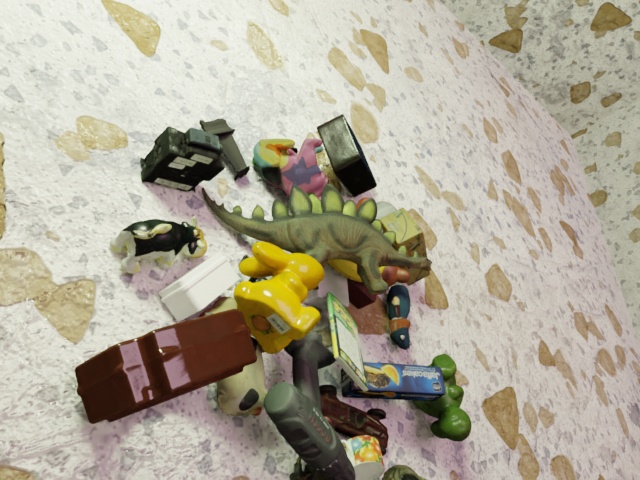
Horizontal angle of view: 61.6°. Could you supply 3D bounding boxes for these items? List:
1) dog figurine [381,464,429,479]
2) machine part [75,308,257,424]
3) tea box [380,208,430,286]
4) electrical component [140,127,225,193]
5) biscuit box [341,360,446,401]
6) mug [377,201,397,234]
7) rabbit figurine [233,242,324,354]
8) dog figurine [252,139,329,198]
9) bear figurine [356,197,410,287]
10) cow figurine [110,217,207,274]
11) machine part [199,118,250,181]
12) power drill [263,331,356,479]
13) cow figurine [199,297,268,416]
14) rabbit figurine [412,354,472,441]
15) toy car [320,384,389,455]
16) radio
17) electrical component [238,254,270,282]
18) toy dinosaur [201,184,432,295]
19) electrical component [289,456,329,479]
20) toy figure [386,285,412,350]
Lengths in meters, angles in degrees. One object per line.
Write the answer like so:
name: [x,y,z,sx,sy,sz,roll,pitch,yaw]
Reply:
dog figurine: [0.182,0.469,0.998,0.121,0.172,0.190,-39,96,-9]
machine part: [-0.203,0.170,0.726,0.201,0.201,0.087,-7,73,-49]
tea box: [0.205,0.018,1.285,0.098,0.068,0.169,58,-7,45]
electrical component: [-0.238,-0.144,0.954,0.115,0.134,0.058,11,59,-45]
biscuit box: [0.146,0.282,1.072,0.203,0.062,0.059,6,58,-14]
mug: [0.133,-0.048,1.329,0.107,0.081,0.109,-43,103,-42]
rabbit figurine: [-0.064,0.080,0.899,0.162,0.122,0.173,42,47,2]
dog figurine: [-0.048,-0.105,1.152,0.192,0.108,0.219,-2,86,-4]
bear figurine: [0.117,0.021,1.235,0.195,0.120,0.132,43,37,-21]
cow figurine: [-0.245,-0.003,0.881,0.167,0.098,0.068,-9,66,-49]
machine part: [-0.191,-0.191,1.112,0.084,0.039,0.139,-21,80,-56]
power drill: [-0.009,0.272,0.894,0.231,0.086,0.207,52,29,-35]
cow figurine: [-0.145,0.187,0.877,0.127,0.085,0.195,15,56,-49]
rabbit figurine: [0.261,0.362,1.152,0.170,0.121,0.158,-113,-175,-51]
toy car: [0.065,0.343,1.017,0.202,0.053,0.089,32,42,-27]
radio: [0.068,-0.197,1.287,0.229,0.073,0.131,37,31,-72]
electrical component: [-0.114,0.084,1.002,0.119,0.048,0.075,41,41,-19]
toy dinosaur: [-0.002,-0.003,1.040,0.471,0.105,0.198,9,74,-9]
electrical component: [-0.004,0.395,0.919,0.102,0.045,0.078,-20,109,-48]
toy figure: [0.186,0.182,1.251,0.064,0.058,0.154,22,55,-29]
